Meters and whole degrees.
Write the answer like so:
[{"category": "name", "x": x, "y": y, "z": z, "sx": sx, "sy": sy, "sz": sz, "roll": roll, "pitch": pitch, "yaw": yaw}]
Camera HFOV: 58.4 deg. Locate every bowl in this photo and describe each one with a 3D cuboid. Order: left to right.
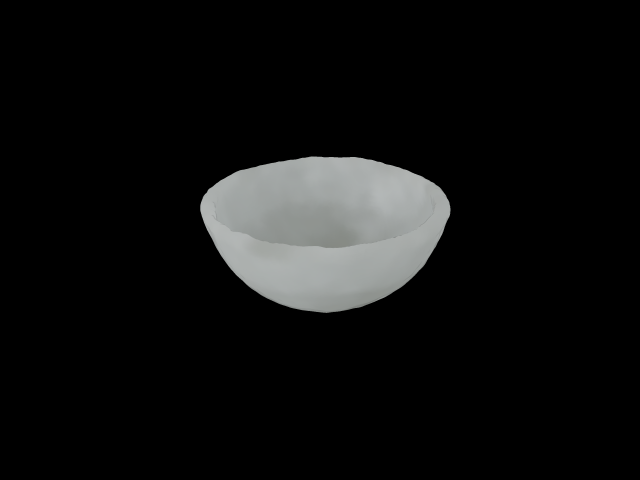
[{"category": "bowl", "x": 0.004, "y": 0.001, "z": 0.400, "sx": 0.167, "sy": 0.075, "sz": 0.167, "roll": 0, "pitch": 27, "yaw": 0}]
